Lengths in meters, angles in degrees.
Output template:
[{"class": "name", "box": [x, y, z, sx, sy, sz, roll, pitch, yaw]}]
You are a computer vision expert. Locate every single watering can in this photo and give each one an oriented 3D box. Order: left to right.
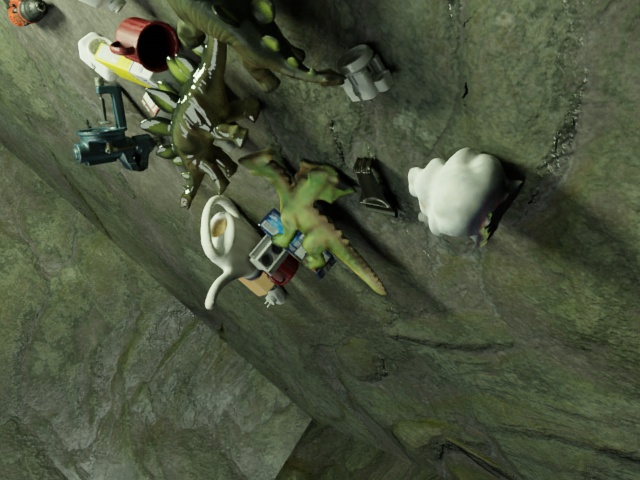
[{"class": "watering can", "box": [-0.229, 0.046, 1.342, 0.103, 0.356, 0.221, -23, 144, 25]}]

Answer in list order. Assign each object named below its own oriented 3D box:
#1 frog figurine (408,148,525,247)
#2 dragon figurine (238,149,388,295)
[{"class": "frog figurine", "box": [0.194, -0.075, 0.760, 0.161, 0.124, 0.134, 34, 123, 27]}, {"class": "dragon figurine", "box": [0.003, -0.054, 1.072, 0.412, 0.124, 0.237, 32, 147, 8]}]
